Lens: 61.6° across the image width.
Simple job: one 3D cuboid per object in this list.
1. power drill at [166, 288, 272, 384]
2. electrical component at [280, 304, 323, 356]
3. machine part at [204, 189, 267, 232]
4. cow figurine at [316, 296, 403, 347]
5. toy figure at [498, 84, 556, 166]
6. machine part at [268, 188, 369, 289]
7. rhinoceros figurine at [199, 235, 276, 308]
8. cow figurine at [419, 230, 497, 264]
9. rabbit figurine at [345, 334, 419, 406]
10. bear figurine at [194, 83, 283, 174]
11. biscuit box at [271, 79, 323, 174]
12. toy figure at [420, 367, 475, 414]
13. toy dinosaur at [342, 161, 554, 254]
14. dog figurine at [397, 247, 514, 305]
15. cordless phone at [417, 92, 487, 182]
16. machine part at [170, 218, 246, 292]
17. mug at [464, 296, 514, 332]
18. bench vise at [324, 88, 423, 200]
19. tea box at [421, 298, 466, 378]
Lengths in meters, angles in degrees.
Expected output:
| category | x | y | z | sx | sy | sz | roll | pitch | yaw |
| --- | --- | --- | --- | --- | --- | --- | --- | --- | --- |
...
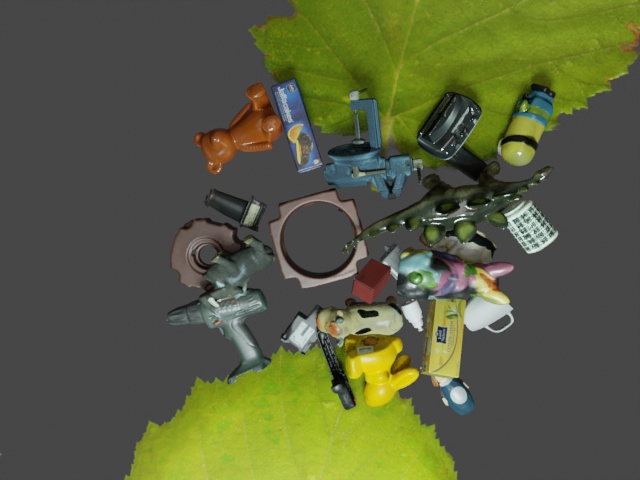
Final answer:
| category | x | y | z | sx | sy | sz | roll | pitch | yaw |
| --- | --- | --- | --- | --- | --- | --- | --- | --- | --- |
| power drill | -0.216 | 0.221 | 1.243 | 0.232 | 0.086 | 0.207 | -22 | 86 | 0 |
| electrical component | -0.031 | 0.200 | 1.246 | 0.075 | 0.048 | 0.119 | 33 | 94 | -1 |
| machine part | -0.197 | -0.076 | 1.238 | 0.139 | 0.039 | 0.084 | 20 | 102 | -2 |
| cow figurine | 0.088 | 0.179 | 1.193 | 0.195 | 0.127 | 0.085 | -1 | 103 | -4 |
| toy figure | 0.456 | -0.251 | 1.181 | 0.082 | 0.089 | 0.180 | 27 | 97 | 5 |
| machine part | -0.002 | -0.004 | 1.213 | 0.202 | 0.087 | 0.200 | -16 | 94 | 1 |
| rhinoceros figurine | -0.187 | 0.070 | 1.177 | 0.190 | 0.073 | 0.112 | -37 | 102 | -4 |
| cow figurine | 0.313 | 0.007 | 1.213 | 0.167 | 0.068 | 0.098 | 29 | 89 | -4 |
| rabbit figurine | 0.137 | 0.298 | 1.231 | 0.162 | 0.122 | 0.173 | -9 | 108 | -7 |
| bear figurine | -0.186 | -0.238 | 1.184 | 0.196 | 0.132 | 0.120 | -23 | 79 | -2 |
| biscuit box | -0.051 | -0.254 | 1.209 | 0.063 | 0.059 | 0.202 | -18 | 93 | 3 |
| toy figure | 0.297 | 0.329 | 1.243 | 0.064 | 0.058 | 0.154 | -38 | 91 | -35 |
| toy dinosaur | 0.269 | -0.067 | 1.135 | 0.472 | 0.199 | 0.105 | -19 | 112 | 6 |
| dog figurine | 0.280 | 0.078 | 1.103 | 0.219 | 0.191 | 0.108 | 5 | 88 | 19 |
| cordless phone | 0.325 | -0.228 | 1.202 | 0.184 | 0.089 | 0.146 | 34 | 93 | -12 |
| machine part | -0.258 | 0.035 | 1.237 | 0.179 | 0.056 | 0.179 | 0 | 93 | 2 |
| mug | 0.378 | 0.164 | 1.222 | 0.107 | 0.081 | 0.109 | -40 | 96 | 14 |
| bench vise | 0.111 | -0.206 | 1.169 | 0.224 | 0.129 | 0.240 | -1 | 113 | 20 |
| tea box | 0.273 | 0.216 | 1.191 | 0.068 | 0.098 | 0.169 | 10 | 76 | 2 |
